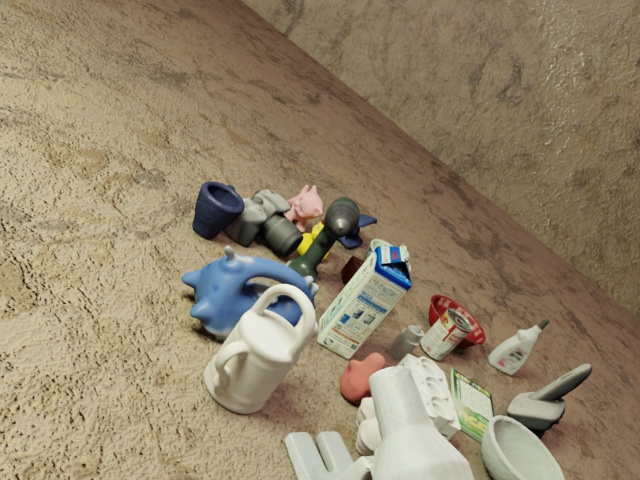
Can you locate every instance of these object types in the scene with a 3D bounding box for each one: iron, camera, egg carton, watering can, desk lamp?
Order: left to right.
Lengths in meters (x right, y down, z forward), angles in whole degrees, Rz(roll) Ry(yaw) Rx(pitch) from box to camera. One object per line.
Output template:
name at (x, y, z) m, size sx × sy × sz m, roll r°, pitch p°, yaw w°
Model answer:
iron at (-0.086, 0.090, 0.944) m, size 0.259 × 0.141 × 0.118 m, roll 17°, pitch 30°, yaw -36°
watering can at (-0.071, 0.141, 0.805) m, size 0.101 × 0.194 × 0.173 m, roll 38°, pitch 24°, yaw 4°
camera at (-0.104, -0.034, 1.196) m, size 0.136 × 0.100 × 0.143 m, roll 42°, pitch 24°, yaw 13°
desk lamp at (0.072, 0.277, 0.724) m, size 0.118 × 0.213 × 0.202 m, roll 15°, pitch 32°, yaw -40°
egg carton at (0.125, 0.314, 0.903) m, size 0.150 × 0.069 × 0.107 m, roll 30°, pitch 24°, yaw -13°

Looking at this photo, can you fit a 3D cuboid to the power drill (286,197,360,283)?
power drill at (0.011, 0.004, 1.146) m, size 0.076 × 0.208 × 0.230 m, roll 34°, pitch 24°, yaw -4°

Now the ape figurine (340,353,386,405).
ape figurine at (0.079, 0.229, 0.970) m, size 0.076 × 0.092 × 0.077 m, roll 5°, pitch 38°, yaw -50°

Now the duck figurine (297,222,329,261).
duck figurine at (0.000, -0.004, 1.299) m, size 0.077 × 0.086 × 0.105 m, roll 40°, pitch 24°, yaw 10°

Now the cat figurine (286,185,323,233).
cat figurine at (-0.035, -0.084, 1.358) m, size 0.067 × 0.117 × 0.127 m, roll 25°, pitch 26°, yaw -23°

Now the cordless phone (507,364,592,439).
cordless phone at (0.496, 0.333, 1.222) m, size 0.094 × 0.185 × 0.148 m, roll 44°, pitch 25°, yaw 18°

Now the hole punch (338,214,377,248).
hole punch at (0.079, -0.044, 1.470) m, size 0.101 × 0.091 × 0.109 m, roll 43°, pitch 25°, yaw 15°

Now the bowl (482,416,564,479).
bowl at (0.350, 0.406, 1.029) m, size 0.168 × 0.074 × 0.167 m, roll 29°, pitch 25°, yaw -15°

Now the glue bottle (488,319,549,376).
glue bottle at (0.487, 0.250, 1.376) m, size 0.078 × 0.173 × 0.037 m, roll 28°, pitch 25°, yaw -18°

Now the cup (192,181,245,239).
cup at (-0.203, -0.057, 1.113) m, size 0.092 × 0.095 × 0.118 m, roll 32°, pitch 24°, yaw -8°
